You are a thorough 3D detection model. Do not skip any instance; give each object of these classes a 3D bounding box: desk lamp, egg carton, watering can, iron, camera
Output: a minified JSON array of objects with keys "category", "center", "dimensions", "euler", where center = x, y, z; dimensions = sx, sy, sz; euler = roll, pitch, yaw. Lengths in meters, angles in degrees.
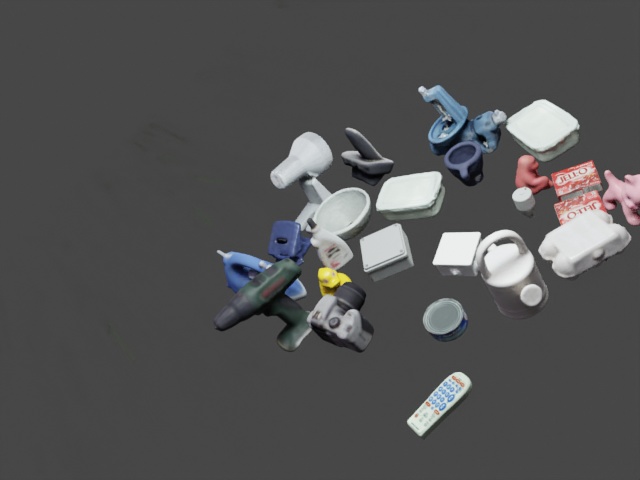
[{"category":"desk lamp","center":[-0.036,-0.160,1.585],"dimensions":[0.117,0.214,0.203],"euler":[10,58,44]},{"category":"egg carton","center":[0.506,0.010,1.098],"dimensions":[0.150,0.070,0.107],"euler":[-33,38,7]},{"category":"watering can","center":[0.357,0.059,1.065],"dimensions":[0.101,0.195,0.172],"euler":[-46,38,-10]},{"category":"iron","center":[-0.158,0.084,1.494],"dimensions":[0.257,0.142,0.119],"euler":[7,56,43]},{"category":"camera","center":[0.053,0.160,1.280],"dimensions":[0.142,0.101,0.137],"euler":[12,59,45]}]

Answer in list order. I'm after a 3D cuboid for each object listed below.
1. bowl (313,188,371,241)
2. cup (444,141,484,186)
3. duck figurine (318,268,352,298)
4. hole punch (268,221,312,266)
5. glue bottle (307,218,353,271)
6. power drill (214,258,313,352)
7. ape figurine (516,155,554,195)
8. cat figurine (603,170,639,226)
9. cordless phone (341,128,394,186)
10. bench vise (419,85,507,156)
[{"category":"bowl","center":[0.069,-0.054,1.508],"dimensions":[0.167,0.075,0.167],"euler":[-22,41,20]},{"category":"cup","center":[0.357,-0.167,1.375],"dimensions":[0.091,0.095,0.118],"euler":[-17,42,25]},{"category":"duck figurine","center":[0.025,0.098,1.378],"dimensions":[0.077,0.086,0.104],"euler":[-45,38,-8]},{"category":"hole punch","center":[-0.089,0.009,1.556],"dimensions":[0.108,0.091,0.101],"euler":[4,54,41]},{"category":"glue bottle","center":[0.013,0.005,1.411],"dimensions":[0.078,0.174,0.037],"euler":[-39,38,-2]},{"category":"power drill","center":[-0.109,0.164,1.318],"dimensions":[0.230,0.209,0.075],"euler":[-50,39,-15]},{"category":"ape figurine","center":[0.467,-0.150,1.272],"dimensions":[0.076,0.092,0.078],"euler":[-19,42,23]},{"category":"cat figurine","center":[0.595,-0.094,1.093],"dimensions":[0.067,0.118,0.127],"euler":[-38,38,0]},{"category":"cordless phone","center":[0.108,-0.252,1.586],"dimensions":[0.094,0.186,0.147],"euler":[-49,39,-13]},{"category":"bench vise","center":[0.348,-0.314,1.430],"dimensions":[0.207,0.220,0.121],"euler":[-19,42,23]}]
